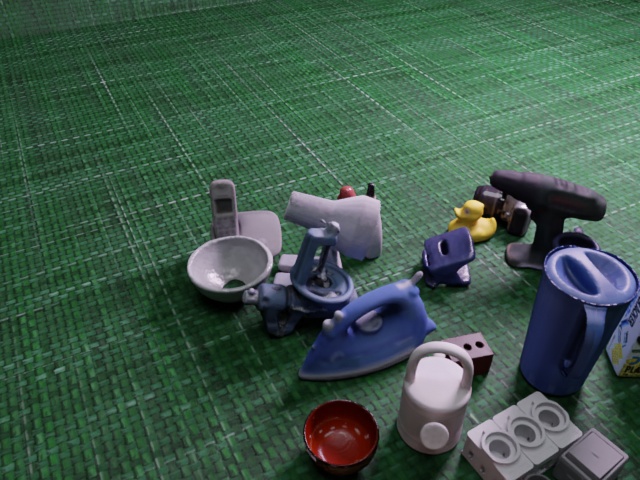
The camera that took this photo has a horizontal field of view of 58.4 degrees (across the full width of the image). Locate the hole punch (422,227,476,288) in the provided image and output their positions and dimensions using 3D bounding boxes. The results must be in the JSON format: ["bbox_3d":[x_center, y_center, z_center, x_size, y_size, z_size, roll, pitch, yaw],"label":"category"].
[{"bbox_3d":[0.259,0.033,1.164,0.101,0.091,0.108,1,39,1],"label":"hole punch"}]

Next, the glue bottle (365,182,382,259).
[{"bbox_3d":[0.102,-0.047,1.196,0.037,0.173,0.078,-17,42,-19],"label":"glue bottle"}]

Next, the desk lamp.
[{"bbox_3d":[0.010,0.004,1.101,0.203,0.214,0.118,4,39,5],"label":"desk lamp"}]

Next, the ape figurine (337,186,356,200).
[{"bbox_3d":[0.063,-0.084,1.305,0.078,0.092,0.076,-18,42,-20],"label":"ape figurine"}]

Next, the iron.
[{"bbox_3d":[0.077,0.145,0.986,0.259,0.141,0.118,-20,43,-23],"label":"iron"}]

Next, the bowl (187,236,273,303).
[{"bbox_3d":[-0.174,0.070,1.130,0.167,0.075,0.167,0,39,0],"label":"bowl"}]

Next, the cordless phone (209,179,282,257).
[{"bbox_3d":[-0.156,-0.044,1.182,0.148,0.185,0.094,-9,40,-10],"label":"cordless phone"}]

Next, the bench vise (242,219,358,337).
[{"bbox_3d":[-0.027,0.074,1.010,0.208,0.220,0.121,-23,44,-25],"label":"bench vise"}]

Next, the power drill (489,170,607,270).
[{"bbox_3d":[0.444,-0.041,1.162,0.229,0.208,0.075,5,39,7],"label":"power drill"}]

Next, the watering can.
[{"bbox_3d":[0.173,0.227,0.842,0.101,0.194,0.172,-7,40,-8],"label":"watering can"}]

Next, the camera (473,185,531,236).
[{"bbox_3d":[0.428,-0.099,1.317,0.136,0.101,0.143,16,42,19],"label":"camera"}]

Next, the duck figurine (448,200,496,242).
[{"bbox_3d":[0.340,-0.048,1.267,0.104,0.086,0.077,2,39,2],"label":"duck figurine"}]

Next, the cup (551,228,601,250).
[{"bbox_3d":[0.507,0.037,1.155,0.091,0.095,0.118,14,41,17],"label":"cup"}]
